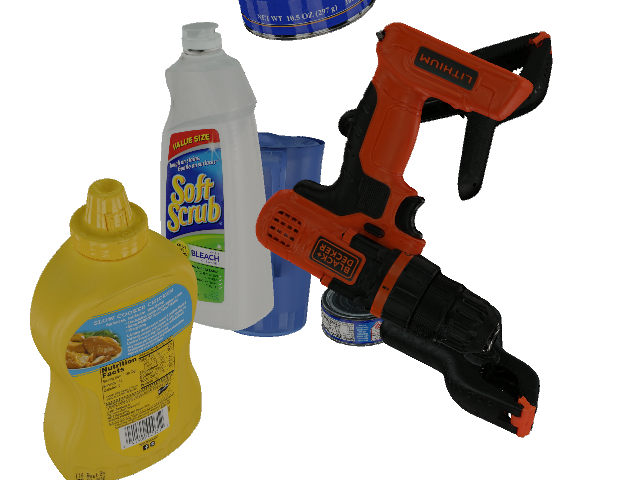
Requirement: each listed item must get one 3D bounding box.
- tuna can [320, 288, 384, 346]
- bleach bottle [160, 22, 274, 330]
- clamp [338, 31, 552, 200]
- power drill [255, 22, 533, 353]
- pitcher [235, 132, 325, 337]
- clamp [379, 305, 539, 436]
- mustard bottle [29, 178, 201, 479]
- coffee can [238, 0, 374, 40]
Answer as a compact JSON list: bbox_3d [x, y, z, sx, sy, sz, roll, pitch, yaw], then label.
[{"bbox_3d":[0.043,0.072,1.101,0.086,0.034,0.086,-3,28,1],"label":"tuna can"},{"bbox_3d":[-0.094,-0.054,0.884,0.103,0.251,0.067,13,29,32],"label":"bleach bottle"},{"bbox_3d":[0.143,-0.120,0.961,0.209,0.036,0.165,-33,46,-17],"label":"clamp"},{"bbox_3d":[0.067,-0.036,0.716,0.184,0.188,0.057,28,11,12],"label":"power drill"},{"bbox_3d":[-0.066,-0.008,1.301,0.145,0.243,0.148,12,15,39],"label":"pitcher"},{"bbox_3d":[0.143,0.105,0.926,0.120,0.039,0.172,-17,37,-26],"label":"clamp"},{"bbox_3d":[-0.115,0.049,0.606,0.096,0.192,0.058,-22,44,-30],"label":"mustard bottle"},{"bbox_3d":[-0.022,-0.229,0.757,0.103,0.140,0.103,-9,37,7],"label":"coffee can"}]
